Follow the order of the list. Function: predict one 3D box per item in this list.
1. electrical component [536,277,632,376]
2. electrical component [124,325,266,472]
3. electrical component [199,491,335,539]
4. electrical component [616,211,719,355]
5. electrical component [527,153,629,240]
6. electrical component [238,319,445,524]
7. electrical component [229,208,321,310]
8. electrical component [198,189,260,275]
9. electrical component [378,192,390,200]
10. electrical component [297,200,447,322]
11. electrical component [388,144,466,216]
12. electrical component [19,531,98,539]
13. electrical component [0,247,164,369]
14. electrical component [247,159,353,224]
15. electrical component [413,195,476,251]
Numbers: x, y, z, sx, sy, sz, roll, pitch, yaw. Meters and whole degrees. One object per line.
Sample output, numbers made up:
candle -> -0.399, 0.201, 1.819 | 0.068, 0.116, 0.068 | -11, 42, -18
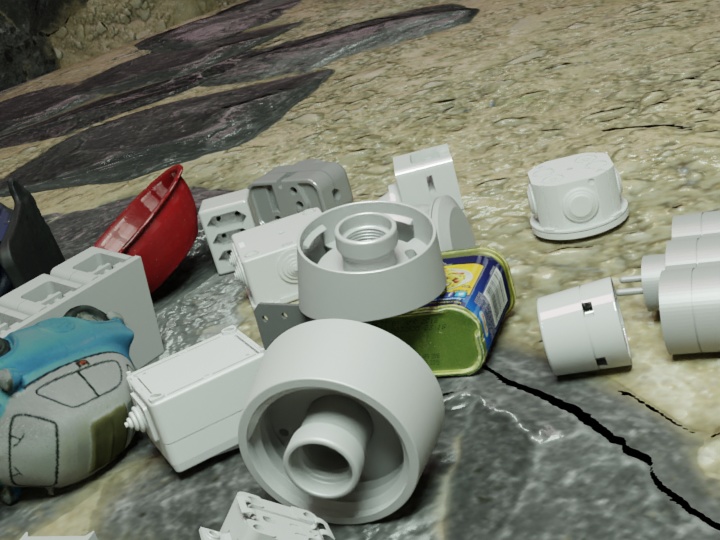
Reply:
electrical component -> 0.138, 0.036, 0.664 | 0.047, 0.055, 0.055 | -14, 21, 15
electrical component -> -0.104, 0.088, 0.696 | 0.096, 0.061, 0.062 | -24, 22, -20
electrical component -> -0.047, 0.141, 0.498 | 0.081, 0.063, 0.042 | 22, 10, -22
electrical component -> 0.203, 0.007, 0.692 | 0.074, 0.052, 0.138 | -6, 23, 24
electrical component -> 0.177, -0.060, 0.882 | 0.080, 0.051, 0.080 | -14, 21, 5
electrical component -> -0.013, 0.087, 0.575 | 0.108, 0.108, 0.060 | -8, 28, 20
electrical component -> -0.062, -0.012, 0.936 | 0.100, 0.048, 0.099 | -19, 21, -7
electrical component -> -0.120, -0.043, 1.032 | 0.047, 0.065, 0.076 | -15, 21, 3
electrical component -> 0.016, -0.043, 0.965 | 0.055, 0.045, 0.045 | -23, 22, -16
electrical component -> 0.006, -0.002, 0.700 | 0.099, 0.064, 0.099 | -5, 33, 3
electrical component -> 0.057, -0.051, 0.891 | 0.056, 0.089, 0.050 | -14, 21, 5
electrical component -> -0.164, 0.172, 0.555 | 0.081, 0.042, 0.063 | -7, 26, 22
electrical component -> -0.233, 0.055, 0.823 | 0.062, 0.089, 0.150 | 12, 33, 35
electrical component -> -0.058, -0.077, 1.090 | 0.095, 0.053, 0.059 | 0, 26, 36
electrical component -> 0.055, -0.013, 0.813 | 0.051, 0.080, 0.080 | -13, 20, 23
